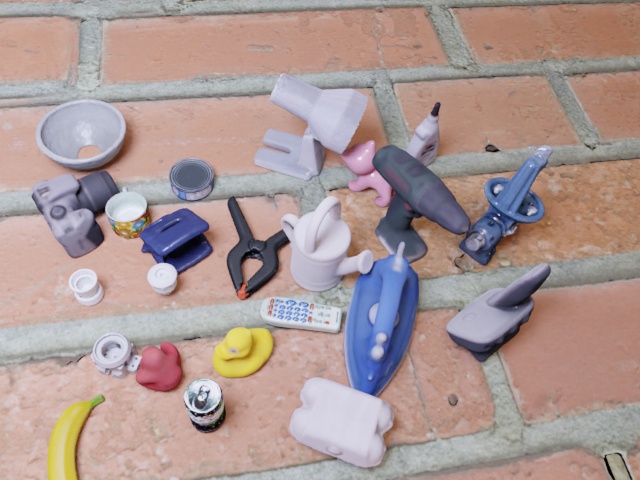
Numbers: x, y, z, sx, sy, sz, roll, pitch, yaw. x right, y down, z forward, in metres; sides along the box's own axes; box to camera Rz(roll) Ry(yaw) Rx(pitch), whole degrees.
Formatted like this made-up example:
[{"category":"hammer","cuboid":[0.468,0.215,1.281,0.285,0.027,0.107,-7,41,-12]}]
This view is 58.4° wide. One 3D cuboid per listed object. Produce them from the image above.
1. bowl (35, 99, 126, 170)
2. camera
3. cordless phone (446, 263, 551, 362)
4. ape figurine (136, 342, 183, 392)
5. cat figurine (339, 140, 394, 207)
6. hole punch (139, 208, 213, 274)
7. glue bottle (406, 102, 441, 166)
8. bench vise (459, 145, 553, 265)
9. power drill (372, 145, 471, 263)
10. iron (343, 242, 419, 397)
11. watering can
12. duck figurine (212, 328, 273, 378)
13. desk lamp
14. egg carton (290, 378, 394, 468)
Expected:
[{"category":"bowl","cuboid":[-0.461,-0.195,1.128,0.167,0.075,0.167,3,57,-4]},{"category":"camera","cuboid":[-0.429,-0.067,1.031,0.137,0.101,0.143,-30,65,-23]},{"category":"cordless phone","cuboid":[0.297,0.108,0.944,0.148,0.185,0.094,-35,66,-25]},{"category":"ape figurine","cuboid":[-0.251,0.192,0.886,0.078,0.092,0.076,-32,65,-24]},{"category":"cat figurine","cuboid":[0.101,-0.142,1.127,0.127,0.118,0.067,28,59,13]},{"category":"hole punch","cuboid":[-0.259,-0.007,1.017,0.109,0.091,0.101,-35,66,-25]},{"category":"glue bottle","cuboid":[0.214,-0.210,1.151,0.078,0.173,0.037,-31,65,-23]},{"category":"bench vise","cuboid":[0.350,-0.058,1.038,0.121,0.220,0.208,23,58,9]},{"category":"power drill","cuboid":[0.167,-0.051,1.020,0.076,0.208,0.229,-25,63,-20]},{"category":"iron","cuboid":[0.103,0.132,0.934,0.118,0.141,0.258,14,57,3]},{"category":"watering can","cuboid":[0.010,0.002,0.977,0.172,0.194,0.101,13,56,3]},{"category":"duck figurine","cuboid":[-0.124,0.169,0.919,0.105,0.086,0.077,-25,62,-20]},{"category":"desk lamp","cuboid":[-0.021,-0.216,1.105,0.203,0.213,0.118,15,57,4]},{"category":"egg carton","cuboid":[0.034,0.278,0.874,0.150,0.069,0.107,18,57,6]}]
